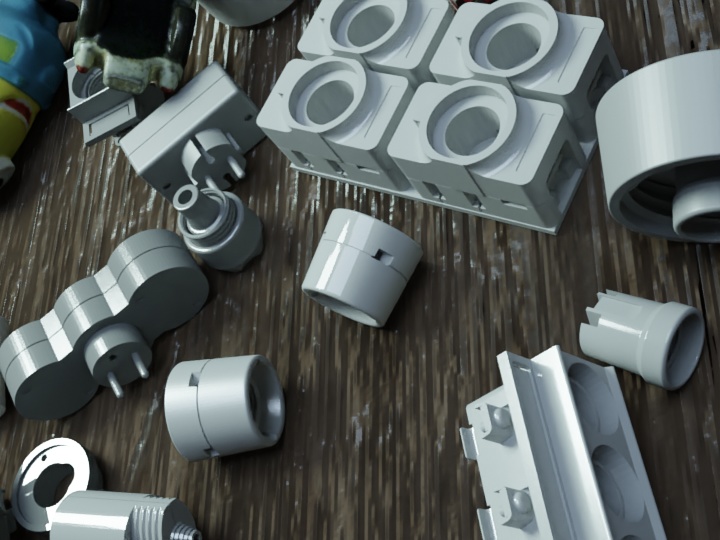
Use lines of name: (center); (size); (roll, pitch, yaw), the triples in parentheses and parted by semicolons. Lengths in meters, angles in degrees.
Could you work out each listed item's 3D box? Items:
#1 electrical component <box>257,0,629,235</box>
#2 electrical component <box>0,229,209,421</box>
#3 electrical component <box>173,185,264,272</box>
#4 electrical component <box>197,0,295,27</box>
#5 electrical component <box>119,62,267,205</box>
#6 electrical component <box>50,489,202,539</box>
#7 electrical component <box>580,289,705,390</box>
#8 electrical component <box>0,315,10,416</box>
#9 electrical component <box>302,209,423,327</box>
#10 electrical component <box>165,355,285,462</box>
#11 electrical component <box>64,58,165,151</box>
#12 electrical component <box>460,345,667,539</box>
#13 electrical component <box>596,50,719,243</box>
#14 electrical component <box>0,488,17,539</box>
electrical component: (0.042, -0.099, 0.618); (0.186, 0.060, 0.105); (17, 72, 34)
electrical component: (-0.148, 0.044, 0.643); (0.138, 0.052, 0.073); (-39, 53, 3)
electrical component: (-0.088, -0.029, 0.646); (0.043, 0.062, 0.043); (-13, 59, 22)
electrical component: (-0.080, -0.222, 0.749); (0.099, 0.064, 0.099); (-13, 59, 22)
electrical component: (-0.097, -0.075, 0.686); (0.083, 0.047, 0.075); (-39, 52, 3)
electrical component: (-0.121, 0.142, 0.580); (0.081, 0.043, 0.043); (-3, 63, 27)
electrical component: (0.133, 0.031, 0.510); (0.046, 0.040, 0.040); (18, 73, 40)
electrical component: (-0.248, 0.065, 0.693); (0.044, 0.044, 0.065); (-22, 60, 16)
electrical component: (0.000, 0.000, 0.589); (0.055, 0.055, 0.047); (18, 77, 34)
electrical component: (-0.072, 0.074, 0.586); (0.047, 0.055, 0.055); (-11, 59, 18)
electrical component: (-0.165, -0.117, 0.735); (0.042, 0.064, 0.081); (-25, 55, 16)
electrical component: (0.091, 0.104, 0.474); (0.063, 0.079, 0.121); (-36, 49, 34)
electrical component: (0.165, -0.047, 0.497); (0.108, 0.108, 0.060); (-7, 67, 25)
electrical component: (-0.227, 0.177, 0.605); (0.079, 0.063, 0.121); (-32, 53, 9)
